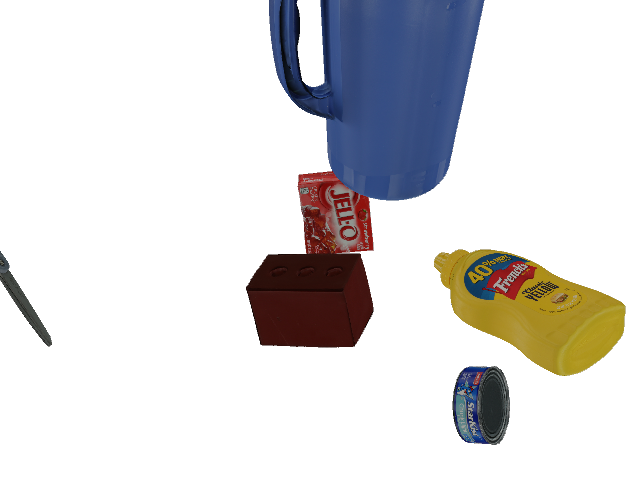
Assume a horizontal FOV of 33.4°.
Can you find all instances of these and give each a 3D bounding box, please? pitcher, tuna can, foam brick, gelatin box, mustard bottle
[{"bbox_3d":[0.051,-0.148,0.854,0.149,0.243,0.144,16,48,14],"label":"pitcher"},{"bbox_3d":[0.178,0.182,1.178,0.034,0.086,0.086,-3,-2,32],"label":"tuna can"},{"bbox_3d":[-0.007,0.044,0.794,0.078,0.051,0.053,-1,28,20],"label":"foam brick"},{"bbox_3d":[0.017,-0.030,1.131,0.073,0.089,0.030,-5,29,3],"label":"gelatin box"},{"bbox_3d":[0.179,0.054,0.995,0.096,0.058,0.192,-28,38,-30],"label":"mustard bottle"}]

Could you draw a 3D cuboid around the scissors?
[{"bbox_3d":[-0.322,0.008,1.073,0.016,0.201,0.096,-25,27,23],"label":"scissors"}]
